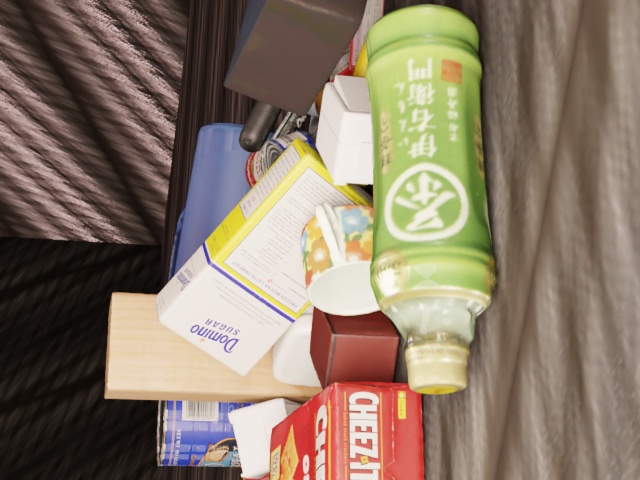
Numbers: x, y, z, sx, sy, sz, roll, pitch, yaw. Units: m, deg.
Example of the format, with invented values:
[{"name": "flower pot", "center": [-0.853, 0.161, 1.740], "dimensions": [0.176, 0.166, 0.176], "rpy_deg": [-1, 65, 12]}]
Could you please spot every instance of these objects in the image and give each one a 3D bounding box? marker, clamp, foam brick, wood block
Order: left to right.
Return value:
[{"name": "wood block", "center": [-0.096, 0.105, 1.005], "dimensions": [0.091, 0.206, 0.090], "rpy_deg": [130, 142, -71]}, {"name": "clamp", "center": [-0.019, -0.189, 1.031], "dimensions": [0.210, 0.036, 0.164], "rpy_deg": [-64, 1, 37]}, {"name": "marker", "center": [-0.018, -0.128, 1.043], "dimensions": [0.121, 0.020, 0.020], "rpy_deg": [-59, 12, -2]}, {"name": "foam brick", "center": [0.024, 0.080, 0.817], "dimensions": [0.078, 0.051, 0.053], "rpy_deg": [-116, 31, -68]}]

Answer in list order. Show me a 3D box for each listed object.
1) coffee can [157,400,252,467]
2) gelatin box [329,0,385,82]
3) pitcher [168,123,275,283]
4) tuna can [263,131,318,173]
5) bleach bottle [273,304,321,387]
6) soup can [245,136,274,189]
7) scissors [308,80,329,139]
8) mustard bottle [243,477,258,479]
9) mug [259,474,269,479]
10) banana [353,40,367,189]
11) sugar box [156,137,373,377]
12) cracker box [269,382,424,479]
[{"name": "coffee can", "center": [-0.111, 0.207, 1.214], "dimensions": [0.103, 0.140, 0.103], "rpy_deg": [-177, 90, -78]}, {"name": "gelatin box", "center": [0.032, -0.179, 0.909], "dimensions": [0.073, 0.030, 0.089], "rpy_deg": [171, 102, -77]}, {"name": "pitcher", "center": [-0.116, -0.017, 1.320], "dimensions": [0.145, 0.149, 0.243], "rpy_deg": [24, -108, -87]}, {"name": "tuna can", "center": [-0.016, -0.048, 0.900], "dimensions": [0.086, 0.033, 0.086], "rpy_deg": [59, 161, 33]}, {"name": "bleach bottle", "center": [-0.006, 0.001, 0.967], "dimensions": [0.103, 0.068, 0.251], "rpy_deg": [114, 159, -51]}, {"name": "soup can", "center": [-0.038, -0.077, 1.125], "dimensions": [0.102, 0.068, 0.068], "rpy_deg": [174, 99, -77]}, {"name": "scissors", "center": [0.003, -0.156, 0.962], "dimensions": [0.096, 0.016, 0.201], "rpy_deg": [73, -163, -52]}, {"name": "mustard bottle", "center": [-0.046, 0.233, 1.090], "dimensions": [0.096, 0.058, 0.192], "rpy_deg": [-157, 72, -67]}, {"name": "mug", "center": [-0.024, 0.245, 0.944], "dimensions": [0.117, 0.093, 0.081], "rpy_deg": [-58, -4, -20]}, {"name": "banana", "center": [0.030, -0.089, 0.875], "dimensions": [0.198, 0.037, 0.069], "rpy_deg": [109, 158, -53]}, {"name": "sugar box", "center": [-0.040, 0.015, 0.840], "dimensions": [0.176, 0.093, 0.048], "rpy_deg": [-46, 27, 12]}, {"name": "cracker box", "center": [0.014, 0.203, 0.784], "dimensions": [0.214, 0.072, 0.164], "rpy_deg": [126, 145, -68]}]
